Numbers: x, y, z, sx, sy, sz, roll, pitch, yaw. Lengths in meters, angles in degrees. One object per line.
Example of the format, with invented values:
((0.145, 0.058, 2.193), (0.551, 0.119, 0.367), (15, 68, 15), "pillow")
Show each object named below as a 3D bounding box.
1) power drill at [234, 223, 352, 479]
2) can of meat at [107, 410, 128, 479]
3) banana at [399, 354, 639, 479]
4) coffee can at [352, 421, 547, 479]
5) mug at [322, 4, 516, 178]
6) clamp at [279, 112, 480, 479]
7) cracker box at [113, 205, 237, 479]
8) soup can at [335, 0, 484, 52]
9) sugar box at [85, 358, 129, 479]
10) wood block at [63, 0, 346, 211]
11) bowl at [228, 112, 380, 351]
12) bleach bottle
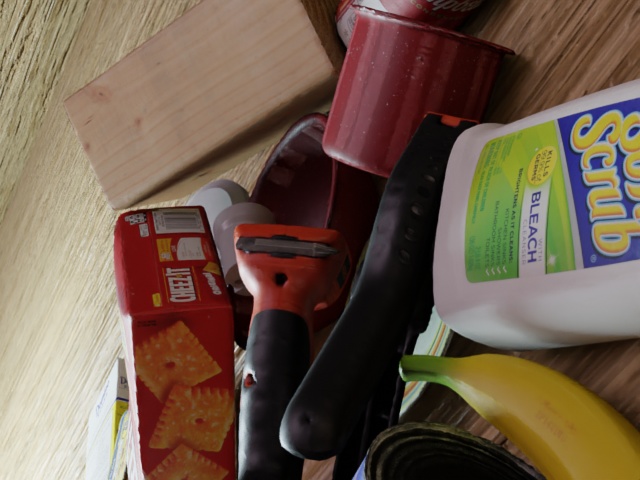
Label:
((-0.017, 0.094, 0.561), (0.184, 0.057, 0.187), (71, -158, -77), "power drill")
((-0.142, 0.185, 0.899), (0.084, 0.057, 0.102), (149, 136, -63), "can of meat")
((0.094, 0.098, 0.369), (0.198, 0.069, 0.037), (-120, 9, -54), "banana")
((0.033, 0.157, 0.416), (0.140, 0.102, 0.103), (-63, 23, 24), "coffee can")
((0.044, -0.080, 0.591), (0.117, 0.093, 0.081), (35, 111, 59), "mug")
((0.033, 0.035, 0.497), (0.164, 0.036, 0.210), (83, -155, -56), "clamp")
((-0.102, 0.104, 0.743), (0.164, 0.072, 0.214), (-117, 26, -62), "cracker box")
((0.060, -0.151, 0.642), (0.102, 0.068, 0.068), (-43, 36, 53), "soup can")
((-0.194, 0.206, 1.029), (0.093, 0.048, 0.176), (-61, 20, 28), "sugar box")
((-0.066, -0.106, 0.740), (0.206, 0.090, 0.090), (-28, 84, 30), "wood block")
((-0.005, 0.001, 0.699), (0.162, 0.055, 0.162), (-51, 30, 44), "bowl")
((0.135, -0.022, 0.363), (0.251, 0.068, 0.102), (-23, 52, 60), "bleach bottle")
